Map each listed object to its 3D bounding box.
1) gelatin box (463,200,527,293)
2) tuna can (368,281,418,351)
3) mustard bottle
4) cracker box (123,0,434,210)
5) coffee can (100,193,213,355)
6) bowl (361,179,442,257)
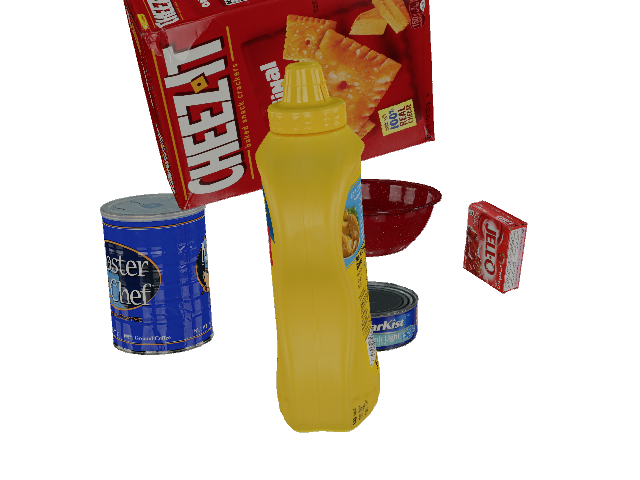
[{"bbox_3d":[0.205,0.007,1.263,0.030,0.089,0.073,-15,32,-29],"label":"gelatin box"},{"bbox_3d":[0.038,0.063,0.886,0.086,0.034,0.086,-1,15,0],"label":"tuna can"},{"bbox_3d":[-0.001,0.000,0.577,0.058,0.192,0.096,-1,18,9],"label":"mustard bottle"},{"bbox_3d":[-0.024,-0.127,0.802,0.213,0.164,0.072,-17,43,-10],"label":"cracker box"},{"bbox_3d":[-0.162,0.031,1.065,0.103,0.140,0.103,-2,14,0],"label":"coffee can"},{"bbox_3d":[0.041,-0.021,1.073,0.162,0.055,0.162,-2,14,0],"label":"bowl"}]
